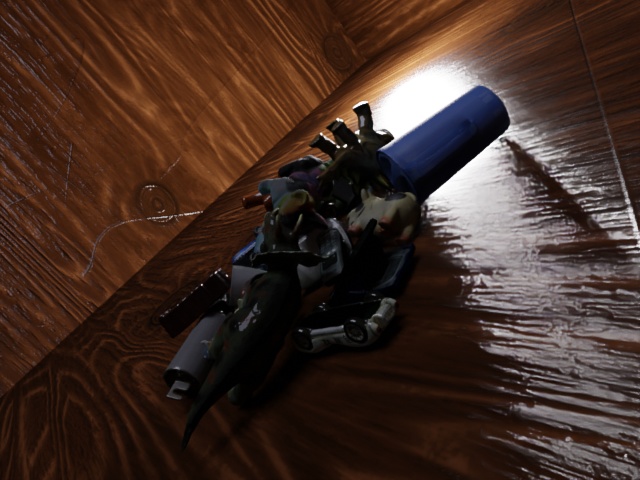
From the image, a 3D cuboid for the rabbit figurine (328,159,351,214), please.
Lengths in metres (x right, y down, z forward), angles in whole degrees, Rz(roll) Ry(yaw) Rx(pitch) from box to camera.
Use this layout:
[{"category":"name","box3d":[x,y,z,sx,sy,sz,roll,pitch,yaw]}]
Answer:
[{"category":"rabbit figurine","box3d":[0.002,-0.096,1.297,0.170,0.121,0.159,-49,13,-33]}]

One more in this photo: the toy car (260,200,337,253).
[{"category":"toy car","box3d":[-0.042,-0.017,1.156,0.202,0.053,0.089,-39,18,-19]}]

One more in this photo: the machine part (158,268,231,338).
[{"category":"machine part","box3d":[-0.269,0.134,1.174,0.179,0.056,0.179,-40,4,3]}]

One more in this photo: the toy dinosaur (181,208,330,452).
[{"category":"toy dinosaur","box3d":[-0.095,0.127,0.849,0.192,0.131,0.405,117,175,-50]}]

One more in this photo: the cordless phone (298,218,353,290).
[{"category":"cordless phone","box3d":[-0.003,0.052,1.010,0.146,0.088,0.184,-34,22,16]}]

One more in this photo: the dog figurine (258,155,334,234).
[{"category":"dog figurine","box3d":[-0.027,-0.086,1.069,0.191,0.108,0.219,-35,23,-11]}]

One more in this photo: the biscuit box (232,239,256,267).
[{"category":"biscuit box","box3d":[-0.137,0.014,1.407,0.203,0.062,0.059,-39,16,0]}]

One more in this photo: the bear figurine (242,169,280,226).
[{"category":"bear figurine","box3d":[-0.108,-0.088,1.281,0.132,0.120,0.196,-30,3,-7]}]

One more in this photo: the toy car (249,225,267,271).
[{"category":"toy car","box3d":[-0.095,0.026,1.235,0.103,0.109,0.162,-16,33,15]}]

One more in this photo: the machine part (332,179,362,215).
[{"category":"machine part","box3d":[0.049,-0.106,1.215,0.084,0.139,0.039,-53,-6,-30]}]

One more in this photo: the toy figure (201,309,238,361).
[{"category":"toy figure","box3d":[-0.162,0.180,1.047,0.154,0.057,0.064,-42,38,-19]}]

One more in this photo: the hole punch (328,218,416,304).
[{"category":"hole punch","box3d":[0.084,0.046,0.864,0.142,0.092,0.115,-60,-2,-42]}]

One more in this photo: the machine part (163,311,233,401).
[{"category":"machine part","box3d":[-0.238,0.222,1.071,0.079,0.079,0.243,-29,21,32]}]

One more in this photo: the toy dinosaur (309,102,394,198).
[{"category":"toy dinosaur","box3d":[0.101,-0.195,1.201,0.105,0.198,0.471,-23,15,34]}]

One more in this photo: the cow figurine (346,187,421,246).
[{"category":"cow figurine","box3d":[0.113,-0.046,1.008,0.127,0.085,0.195,-54,19,-23]}]

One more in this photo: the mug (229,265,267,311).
[{"category":"mug","box3d":[-0.133,0.109,1.115,0.107,0.109,0.081,3,5,-7]}]

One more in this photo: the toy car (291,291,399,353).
[{"category":"toy car","box3d":[0.033,0.126,0.794,0.202,0.056,0.073,-19,20,46]}]

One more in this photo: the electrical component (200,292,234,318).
[{"category":"electrical component","box3d":[-0.244,0.158,1.297,0.075,0.047,0.119,-37,19,7]}]
